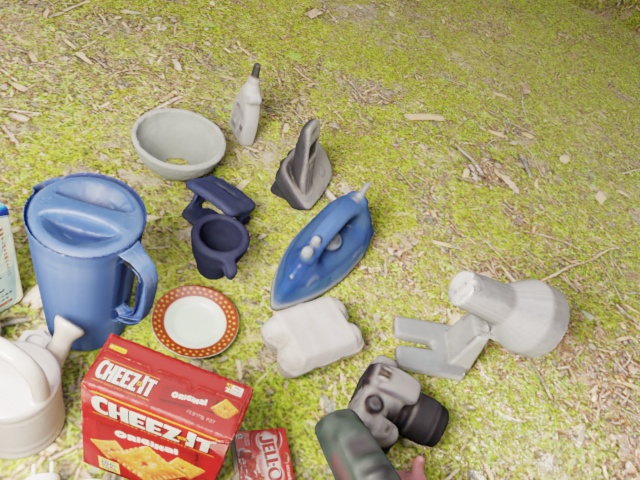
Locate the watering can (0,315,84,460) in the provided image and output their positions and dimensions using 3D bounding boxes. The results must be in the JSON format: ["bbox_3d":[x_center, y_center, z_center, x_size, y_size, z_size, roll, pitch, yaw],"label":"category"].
[{"bbox_3d":[-0.346,0.160,0.653,0.101,0.194,0.173,15,47,-9],"label":"watering can"}]

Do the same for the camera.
[{"bbox_3d":[0.113,0.250,0.822,0.137,0.101,0.143,27,46,3],"label":"camera"}]

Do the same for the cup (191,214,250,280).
[{"bbox_3d":[-0.160,0.030,0.910,0.092,0.095,0.117,-8,54,-27],"label":"cup"}]

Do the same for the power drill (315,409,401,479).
[{"bbox_3d":[0.048,0.323,0.657,0.076,0.208,0.229,-9,55,-28],"label":"power drill"}]

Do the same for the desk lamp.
[{"bbox_3d":[0.247,0.133,0.900,0.203,0.213,0.118,11,47,-12],"label":"desk lamp"}]

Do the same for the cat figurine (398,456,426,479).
[{"bbox_3d":[0.143,0.345,0.739,0.067,0.117,0.127,-2,51,-23],"label":"cat figurine"}]

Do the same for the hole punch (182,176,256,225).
[{"bbox_3d":[-0.174,-0.069,0.994,0.108,0.091,0.101,34,47,9],"label":"hole punch"}]

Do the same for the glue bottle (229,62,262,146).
[{"bbox_3d":[-0.140,-0.274,1.131,0.037,0.173,0.078,-11,55,-29],"label":"glue bottle"}]

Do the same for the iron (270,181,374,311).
[{"bbox_3d":[0.009,0.003,0.969,0.118,0.141,0.259,34,47,10],"label":"iron"}]

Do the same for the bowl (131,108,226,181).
[{"bbox_3d":[-0.261,-0.163,1.053,0.168,0.074,0.167,11,47,-12],"label":"bowl"}]

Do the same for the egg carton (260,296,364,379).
[{"bbox_3d":[-0.011,0.149,0.883,0.151,0.069,0.107,-15,58,-32],"label":"egg carton"}]

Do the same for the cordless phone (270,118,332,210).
[{"bbox_3d":[-0.015,-0.161,1.073,0.094,0.185,0.148,26,46,2],"label":"cordless phone"}]
